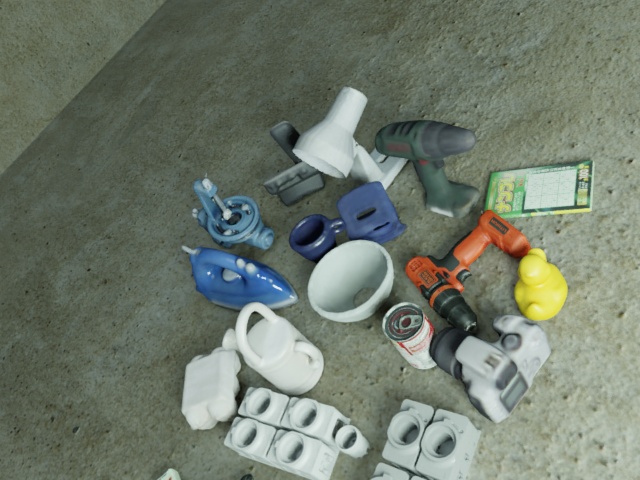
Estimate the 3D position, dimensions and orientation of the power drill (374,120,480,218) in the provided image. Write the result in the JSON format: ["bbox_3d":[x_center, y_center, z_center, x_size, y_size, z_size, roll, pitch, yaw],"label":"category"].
[{"bbox_3d":[0.209,-0.135,1.029,0.228,0.209,0.076,22,69,45],"label":"power drill"}]

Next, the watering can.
[{"bbox_3d":[-0.088,0.181,0.972,0.172,0.195,0.101,-21,44,19],"label":"watering can"}]

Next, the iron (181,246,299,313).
[{"bbox_3d":[-0.172,0.066,1.176,0.257,0.142,0.119,7,58,40],"label":"iron"}]

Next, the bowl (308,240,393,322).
[{"bbox_3d":[0.065,0.086,1.037,0.167,0.075,0.167,-20,45,21],"label":"bowl"}]

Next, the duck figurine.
[{"bbox_3d":[0.325,0.062,0.862,0.077,0.086,0.104,-4,52,34],"label":"duck figurine"}]

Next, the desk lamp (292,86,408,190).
[{"bbox_3d":[0.066,-0.193,1.180,0.117,0.214,0.203,23,69,45],"label":"desk lamp"}]

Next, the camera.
[{"bbox_3d":[0.234,0.162,0.827,0.143,0.101,0.136,-50,42,-12],"label":"camera"}]

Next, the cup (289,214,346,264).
[{"bbox_3d":[0.010,0.004,1.135,0.117,0.095,0.091,-24,43,16],"label":"cup"}]

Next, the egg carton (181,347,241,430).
[{"bbox_3d":[-0.199,0.274,1.065,0.107,0.070,0.150,-24,43,16],"label":"egg carton"}]

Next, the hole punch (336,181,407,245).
[{"bbox_3d":[0.098,-0.047,1.120,0.108,0.091,0.101,-27,42,13],"label":"hole punch"}]

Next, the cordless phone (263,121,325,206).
[{"bbox_3d":[-0.081,-0.181,1.298,0.147,0.186,0.094,-30,42,10],"label":"cordless phone"}]

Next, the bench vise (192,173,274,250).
[{"bbox_3d":[-0.230,-0.054,1.265,0.206,0.220,0.121,-8,50,30],"label":"bench vise"}]
